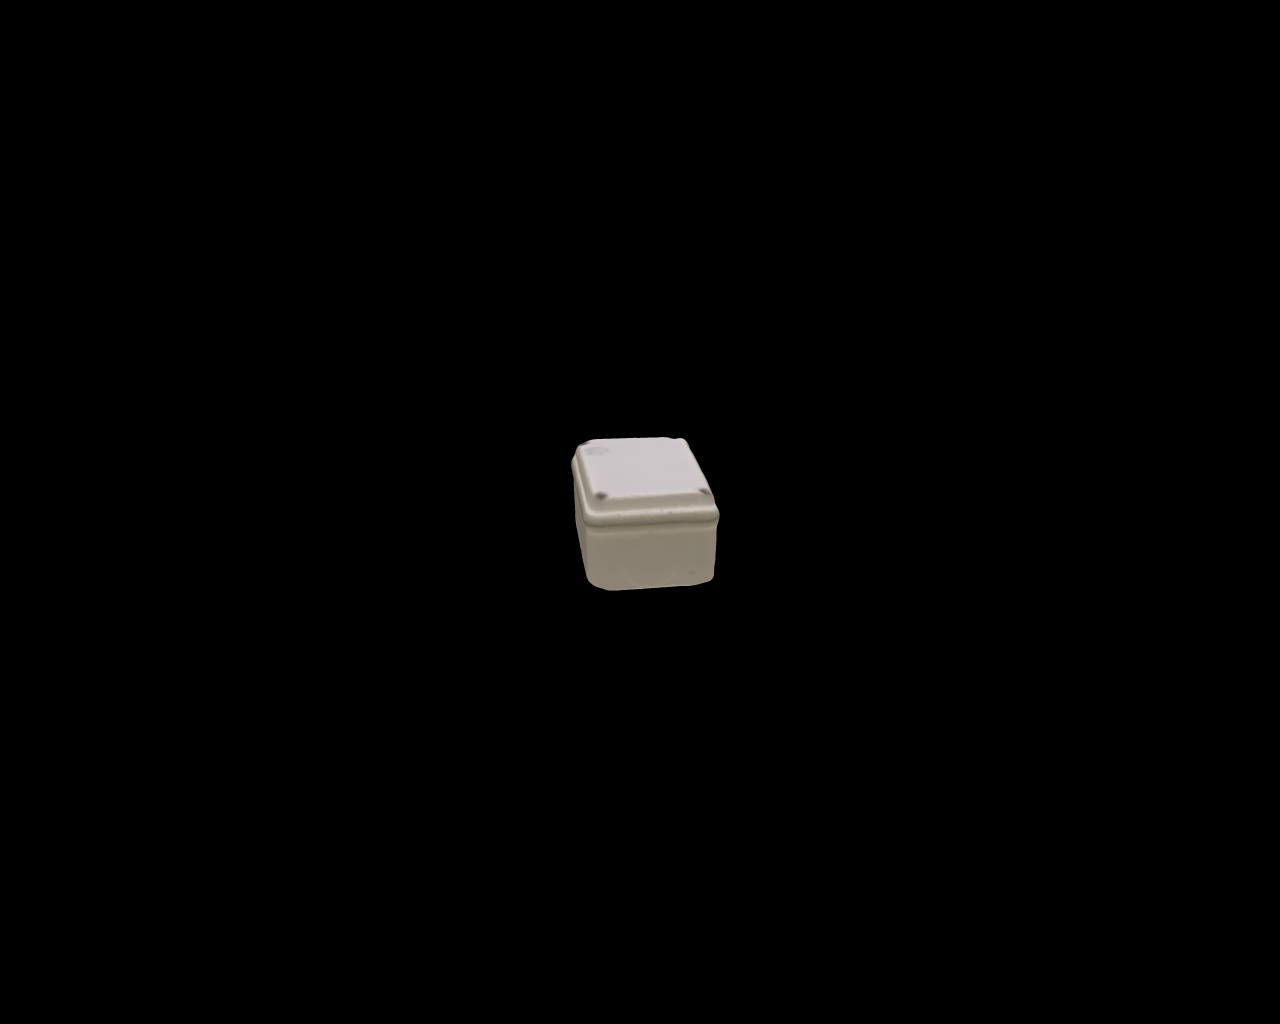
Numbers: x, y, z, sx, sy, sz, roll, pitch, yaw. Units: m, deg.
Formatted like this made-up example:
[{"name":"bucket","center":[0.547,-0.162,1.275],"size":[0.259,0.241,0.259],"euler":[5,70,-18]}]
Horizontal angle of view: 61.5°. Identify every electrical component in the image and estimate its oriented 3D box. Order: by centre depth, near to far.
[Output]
[{"name":"electrical component","center":[0.001,-0.003,0.650],"size":[0.078,0.057,0.113],"euler":[-3,22,-7]}]
